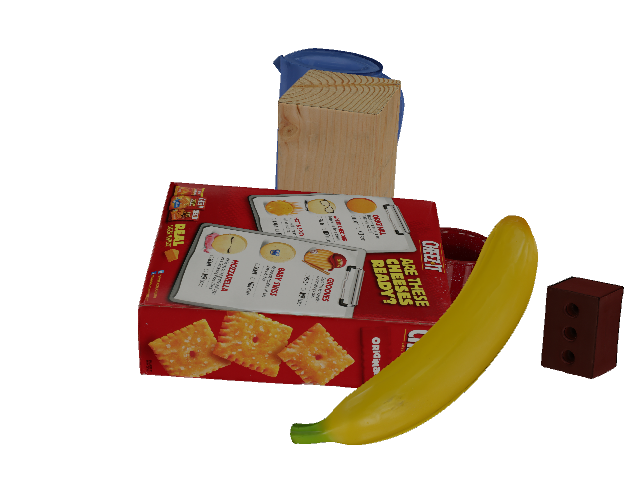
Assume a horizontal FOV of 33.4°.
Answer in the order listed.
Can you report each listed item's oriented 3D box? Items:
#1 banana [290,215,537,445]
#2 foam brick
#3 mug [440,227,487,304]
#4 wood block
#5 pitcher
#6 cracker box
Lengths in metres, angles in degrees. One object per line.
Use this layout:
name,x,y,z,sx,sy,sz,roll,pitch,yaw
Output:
banana,0.070,0.050,0.589,0.197,0.037,0.070,-40,41,-24
foam brick,0.234,0.077,0.956,0.053,0.078,0.051,12,18,38
mug,0.161,0.042,1.210,0.117,0.081,0.093,5,24,0
wood block,0.016,-0.041,0.981,0.091,0.206,0.090,10,30,15
pitcher,0.012,-0.123,1.401,0.144,0.243,0.149,-1,23,-18
cracker box,-0.018,0.032,0.792,0.213,0.072,0.164,4,34,-2
